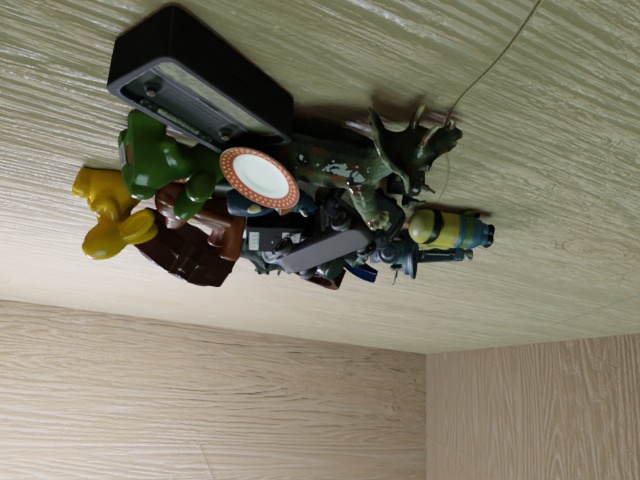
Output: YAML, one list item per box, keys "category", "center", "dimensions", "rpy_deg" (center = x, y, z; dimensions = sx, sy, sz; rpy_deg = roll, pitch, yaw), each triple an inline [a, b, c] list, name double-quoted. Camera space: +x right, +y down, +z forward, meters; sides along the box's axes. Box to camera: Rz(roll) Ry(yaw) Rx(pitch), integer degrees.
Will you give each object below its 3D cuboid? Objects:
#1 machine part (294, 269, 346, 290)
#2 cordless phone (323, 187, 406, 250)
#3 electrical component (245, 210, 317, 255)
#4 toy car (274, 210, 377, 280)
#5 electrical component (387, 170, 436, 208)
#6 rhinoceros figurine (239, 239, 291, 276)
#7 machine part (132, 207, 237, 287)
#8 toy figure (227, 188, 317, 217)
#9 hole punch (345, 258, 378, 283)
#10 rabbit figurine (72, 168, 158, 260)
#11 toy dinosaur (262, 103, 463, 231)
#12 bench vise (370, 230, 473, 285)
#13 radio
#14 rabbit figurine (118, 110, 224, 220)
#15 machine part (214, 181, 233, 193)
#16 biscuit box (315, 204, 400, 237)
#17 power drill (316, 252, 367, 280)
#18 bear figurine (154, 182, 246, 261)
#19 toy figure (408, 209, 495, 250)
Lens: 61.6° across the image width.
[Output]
- category: "machine part"
  center: [-0.018, 0.070, 1.431]
  dimensions: [0.179, 0.056, 0.179]
  rpy_deg: [23, 164, 7]
- category: "cordless phone"
  center: [0.092, -0.070, 1.011]
  dimensions: [0.146, 0.088, 0.184]
  rpy_deg: [36, -160, -1]
- category: "electrical component"
  center: [-0.074, -0.019, 1.014]
  dimensions: [0.134, 0.058, 0.114]
  rpy_deg: [3, 154, -8]
- category: "toy car"
  center: [0.007, 0.010, 0.952]
  dimensions: [0.202, 0.053, 0.089]
  rpy_deg: [-23, 127, 36]
- category: "electrical component"
  center: [0.163, -0.095, 0.978]
  dimensions: [0.078, 0.045, 0.102]
  rpy_deg: [5, 162, -10]
- category: "rhinoceros figurine"
  center: [-0.143, 0.028, 1.312]
  dimensions: [0.190, 0.112, 0.073]
  rpy_deg: [23, 153, -27]
- category: "machine part"
  center: [-0.302, 0.020, 1.186]
  dimensions: [0.202, 0.087, 0.201]
  rpy_deg: [35, -175, 23]
- category: "toy figure"
  center: [-0.082, -0.067, 0.934]
  dimensions: [0.155, 0.064, 0.057]
  rpy_deg: [-2, 150, -2]
- category: "hole punch"
  center: [0.103, 0.055, 1.391]
  dimensions: [0.116, 0.092, 0.142]
  rpy_deg: [6, 166, 4]
- category: "rabbit figurine"
  center: [-0.403, -0.039, 1.054]
  dimensions: [0.162, 0.173, 0.122]
  rpy_deg: [10, 157, -8]
- category: "toy dinosaur"
  center: [0.000, -0.128, 0.808]
  dimensions: [0.405, 0.131, 0.192]
  rpy_deg: [9, 147, 15]
- category: "bench vise"
  center: [0.229, 0.032, 1.241]
  dimensions: [0.241, 0.129, 0.223]
  rpy_deg: [1, 169, 16]
- category: "radio"
  center: [-0.149, -0.189, 0.699]
  dimensions: [0.131, 0.073, 0.229]
  rpy_deg: [-8, 158, 33]
- category: "rabbit figurine"
  center: [-0.213, -0.121, 0.842]
  dimensions: [0.170, 0.159, 0.121]
  rpy_deg: [-3, 158, -33]
- category: "machine part"
  center: [-0.170, -0.100, 1.041]
  dimensions: [0.139, 0.039, 0.084]
  rpy_deg: [4, 171, -9]
- category: "biscuit box"
  center: [0.080, -0.037, 1.089]
  dimensions: [0.202, 0.062, 0.059]
  rpy_deg: [5, 168, -44]
- category: "power drill"
  center: [-0.002, -0.004, 1.166]
  dimensions: [0.207, 0.086, 0.232]
  rpy_deg: [12, -156, -51]
- category: "bear figurine"
  center: [-0.252, -0.043, 1.087]
  dimensions: [0.196, 0.131, 0.120]
  rpy_deg: [8, -163, -35]
- category: "toy figure"
  center: [0.275, -0.025, 1.124]
  dimensions: [0.180, 0.082, 0.089]
  rpy_deg: [8, 151, 1]
